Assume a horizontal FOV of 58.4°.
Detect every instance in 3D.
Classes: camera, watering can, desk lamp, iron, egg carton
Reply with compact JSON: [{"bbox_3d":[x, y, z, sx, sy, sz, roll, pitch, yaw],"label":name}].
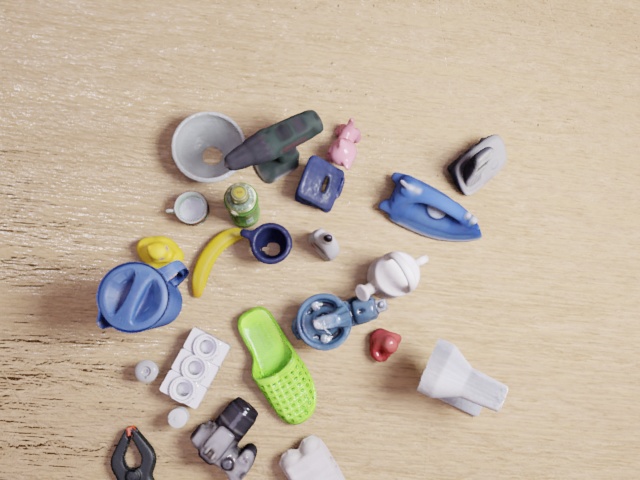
[{"bbox_3d":[-0.183,0.416,1.213,0.143,0.100,0.137,39,81,2],"label":"camera"},{"bbox_3d":[0.160,0.080,1.242,0.101,0.194,0.173,40,81,2],"label":"watering can"},{"bbox_3d":[0.294,0.297,1.212,0.203,0.213,0.118,26,81,0],"label":"desk lamp"},{"bbox_3d":[0.272,-0.070,1.300,0.258,0.141,0.119,24,81,-1],"label":"iron"},{"bbox_3d":[-0.012,0.503,1.230,0.107,0.069,0.150,-33,85,-8],"label":"egg carton"}]

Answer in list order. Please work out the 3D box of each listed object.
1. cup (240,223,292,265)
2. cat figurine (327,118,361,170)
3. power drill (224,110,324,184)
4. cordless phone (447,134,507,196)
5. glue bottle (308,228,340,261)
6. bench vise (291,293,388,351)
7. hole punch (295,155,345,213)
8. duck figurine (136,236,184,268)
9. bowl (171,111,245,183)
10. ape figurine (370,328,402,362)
[{"bbox_3d":[-0.121,0.009,1.280,0.118,0.095,0.092,20,81,-1],"label":"cup"},{"bbox_3d":[0.057,-0.219,1.316,0.067,0.117,0.128,17,81,-2],"label":"cat figurine"},{"bbox_3d":[-0.100,-0.194,1.254,0.230,0.208,0.075,-33,85,-8],"label":"power drill"},{"bbox_3d":[0.378,-0.186,1.303,0.148,0.185,0.094,-42,87,-9],"label":"cordless phone"},{"bbox_3d":[0.011,0.004,1.252,0.078,0.173,0.037,43,81,3],"label":"glue bottle"},{"bbox_3d":[0.040,0.152,1.209,0.207,0.219,0.121,-33,85,-8],"label":"bench vise"},{"bbox_3d":[0.003,-0.129,1.312,0.101,0.091,0.109,20,81,-1],"label":"hole punch"},{"bbox_3d":[-0.357,0.026,1.263,0.104,0.086,0.077,22,81,-1],"label":"duck figurine"},{"bbox_3d":[-0.251,-0.204,1.311,0.167,0.074,0.167,1,82,-4],"label":"bowl"},{"bbox_3d":[0.148,0.232,1.271,0.078,0.092,0.076,-23,84,-7],"label":"ape figurine"}]
